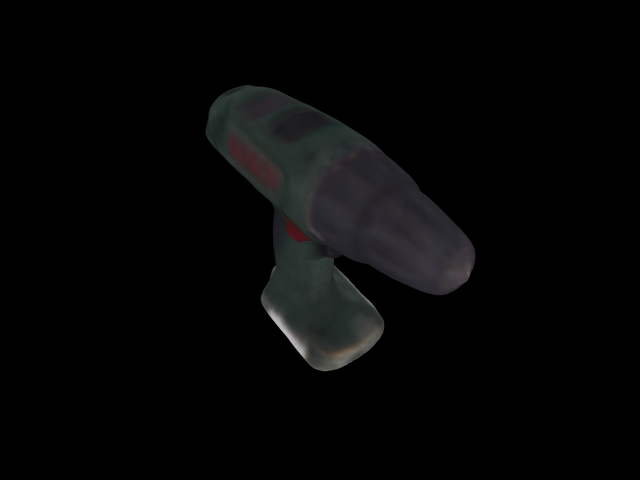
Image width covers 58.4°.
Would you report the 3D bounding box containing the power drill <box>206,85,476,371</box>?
[{"bbox_3d":[0.004,0.001,0.400,0.076,0.208,0.229,-31,58,-22],"label":"power drill"}]
